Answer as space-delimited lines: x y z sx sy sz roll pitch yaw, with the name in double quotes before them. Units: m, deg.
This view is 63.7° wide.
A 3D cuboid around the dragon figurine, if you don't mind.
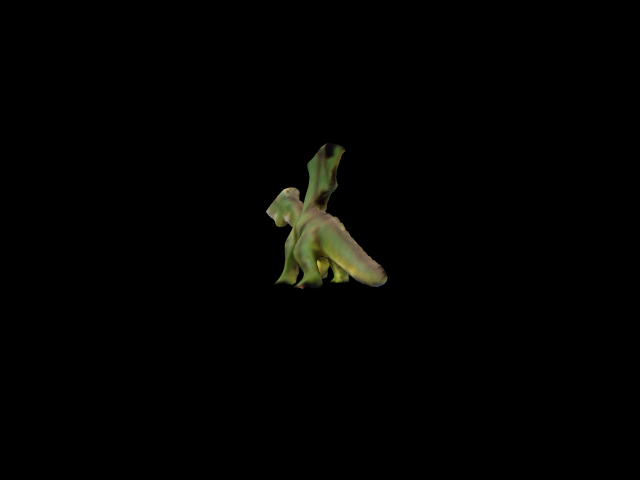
"dragon figurine" 0.003 -0.043 0.850 0.122 0.244 0.408 3 -6 -28
